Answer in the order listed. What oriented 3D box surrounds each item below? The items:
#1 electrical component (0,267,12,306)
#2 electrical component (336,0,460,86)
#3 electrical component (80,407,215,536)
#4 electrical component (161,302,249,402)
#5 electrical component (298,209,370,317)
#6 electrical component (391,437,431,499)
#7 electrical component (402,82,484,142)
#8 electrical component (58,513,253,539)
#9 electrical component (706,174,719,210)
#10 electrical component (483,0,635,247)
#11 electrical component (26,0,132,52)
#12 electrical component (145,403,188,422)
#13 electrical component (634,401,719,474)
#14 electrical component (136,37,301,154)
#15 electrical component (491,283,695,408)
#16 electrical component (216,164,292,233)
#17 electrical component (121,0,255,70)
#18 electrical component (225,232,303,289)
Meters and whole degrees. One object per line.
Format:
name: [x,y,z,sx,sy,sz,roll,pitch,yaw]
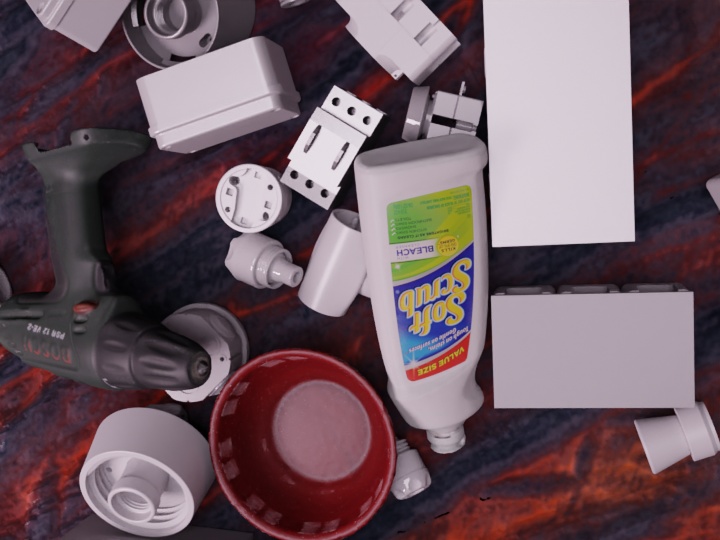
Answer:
electrical component: [-0.340,0.021,0.937,0.055,0.045,0.045,-22,92,12]
electrical component: [0.027,-0.192,0.849,0.056,0.050,0.089,-43,87,11]
electrical component: [-0.180,0.175,0.895,0.108,0.060,0.108,6,125,9]
electrical component: [-0.137,0.069,0.903,0.080,0.051,0.080,1,96,10]
electrical component: [0.000,0.000,0.875,0.079,0.044,0.077,20,111,-10]
electrical component: [0.032,0.157,0.893,0.035,0.035,0.061,-32,70,11]
electrical component: [0.065,-0.118,0.853,0.055,0.048,0.066,14,98,1]
electrical component: [-0.175,0.258,0.910,0.150,0.089,0.061,5,97,9]
electrical component: [0.320,-0.064,0.809,0.096,0.061,0.061,-30,90,3]
electrical component: [0.151,-0.115,0.827,0.105,0.060,0.186,-2,95,6]
electrical component: [-0.218,-0.246,0.856,0.108,0.056,0.108,-53,43,11]
electrical component: [-0.181,0.132,0.926,0.061,0.035,0.035,-3,95,12]
electrical component: [0.250,0.131,0.846,0.055,0.045,0.045,-20,92,11]
electrical component: [-0.111,-0.138,0.865,0.113,0.078,0.057,-17,90,11]
electrical component: [0.180,0.058,0.842,0.150,0.062,0.089,-1,95,10]
electrical component: [-0.085,-0.059,0.883,0.055,0.047,0.055,1,96,10]
electrical component: [-0.143,-0.211,0.882,0.099,0.064,0.099,6,106,20]
electrical component: [-0.076,-0.005,0.883,0.062,0.043,0.043,23,100,29]
